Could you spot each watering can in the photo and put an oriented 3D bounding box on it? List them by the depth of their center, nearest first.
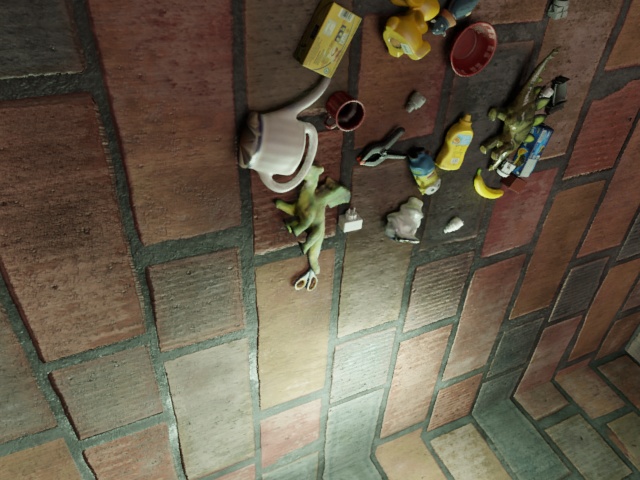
[{"bbox_3d":[-0.099,-0.296,1.389,0.224,0.105,0.343,6,110,-32],"label":"watering can"}]

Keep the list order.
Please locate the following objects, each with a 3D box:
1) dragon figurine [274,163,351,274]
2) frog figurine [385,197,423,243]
[{"bbox_3d":[0.005,-0.082,1.622,0.244,0.124,0.401,-37,136,-10],"label":"dragon figurine"},{"bbox_3d":[0.297,-0.073,1.814,0.137,0.122,0.160,8,85,-24],"label":"frog figurine"}]
